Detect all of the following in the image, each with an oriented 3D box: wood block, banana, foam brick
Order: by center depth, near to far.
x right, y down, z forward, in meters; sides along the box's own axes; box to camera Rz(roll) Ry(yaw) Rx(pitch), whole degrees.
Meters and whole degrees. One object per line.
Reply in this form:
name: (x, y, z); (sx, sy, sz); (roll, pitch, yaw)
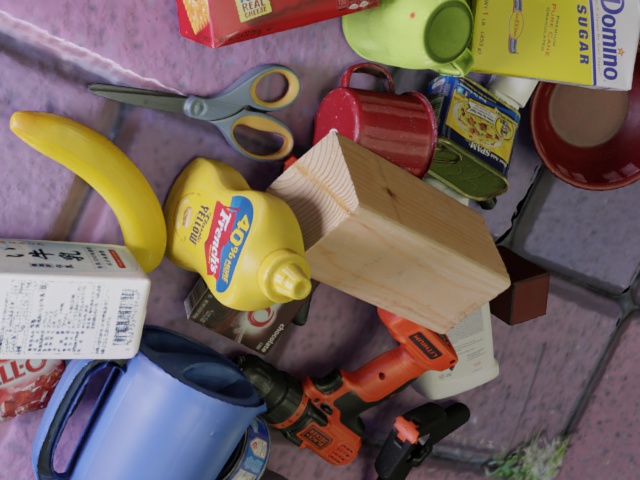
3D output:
banana: (-0.174, -0.037, 0.870); (0.069, 0.037, 0.197); (-38, 127, -16)
wood block: (0.063, -0.002, 0.939); (0.205, 0.091, 0.090); (26, 125, -40)
foam brick: (0.199, 0.048, 1.143); (0.052, 0.078, 0.051); (-15, 119, -27)

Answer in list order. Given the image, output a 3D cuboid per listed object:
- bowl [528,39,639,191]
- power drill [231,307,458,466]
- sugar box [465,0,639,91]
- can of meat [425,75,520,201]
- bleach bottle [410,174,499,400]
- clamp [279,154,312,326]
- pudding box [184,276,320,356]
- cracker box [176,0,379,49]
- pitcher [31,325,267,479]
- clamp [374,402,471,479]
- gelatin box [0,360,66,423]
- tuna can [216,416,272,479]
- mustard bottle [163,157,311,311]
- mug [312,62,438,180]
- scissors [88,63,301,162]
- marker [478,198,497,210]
bowl: (0.289, -0.135, 1.112); (0.162, 0.055, 0.162); (-1, 106, -5)
power drill: (0.025, 0.125, 1.041); (0.188, 0.057, 0.184); (-38, 127, 13)
sugar box: (0.218, -0.197, 1.016); (0.176, 0.048, 0.093); (4, 97, -16)
can of meat: (0.139, -0.099, 1.017); (0.102, 0.058, 0.084); (29, 61, -24)
bleach bottle: (0.130, 0.037, 1.100); (0.102, 0.068, 0.251); (-17, 118, -23)
clamp: (-0.007, 0.001, 1.005); (0.120, 0.039, 0.171); (-41, 124, -12)
pudding box: (-0.056, 0.038, 0.965); (0.090, 0.039, 0.113); (30, 106, -28)
cracker box: (-0.038, -0.273, 0.834); (0.164, 0.072, 0.214); (-19, 120, -27)
pitcher: (-0.169, 0.202, 0.932); (0.243, 0.149, 0.145); (-60, 171, 7)
clamp: (0.105, 0.212, 1.129); (0.164, 0.036, 0.210); (-44, 160, -16)
gelatin box: (-0.257, 0.110, 0.886); (0.089, 0.030, 0.073); (-16, 119, -28)
tuna can: (-0.088, 0.200, 1.008); (0.033, 0.086, 0.086); (34, 89, -38)
mustard bottle: (-0.063, 0.004, 0.865); (0.058, 0.192, 0.096); (15, 101, -37)
mug: (0.046, -0.105, 0.967); (0.081, 0.093, 0.117); (4, 77, -31)
scissors: (-0.091, -0.127, 0.901); (0.201, 0.016, 0.096); (25, 95, -39)
marker: (0.152, -0.072, 1.092); (0.020, 0.020, 0.121); (-46, 129, -9)
